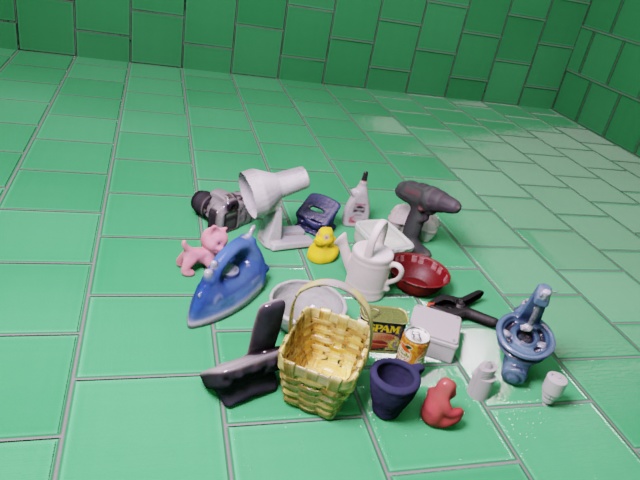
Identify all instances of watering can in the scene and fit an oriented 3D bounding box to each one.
[{"bbox_3d":[0.115,0.039,1.348,0.173,0.194,0.101,11,28,1],"label":"watering can"}]

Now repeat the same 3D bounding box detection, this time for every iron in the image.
[{"bbox_3d":[-0.203,0.070,1.233,0.118,0.141,0.259,19,29,15],"label":"iron"}]

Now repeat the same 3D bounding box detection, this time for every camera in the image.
[{"bbox_3d":[-0.271,-0.097,1.555,0.136,0.101,0.143,27,32,27],"label":"camera"}]

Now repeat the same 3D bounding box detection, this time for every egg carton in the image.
[{"bbox_3d":[0.277,-0.053,1.702,0.150,0.069,0.107,17,29,10],"label":"egg carton"}]

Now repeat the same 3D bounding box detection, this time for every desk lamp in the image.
[{"bbox_3d":[-0.112,-0.087,1.475,0.204,0.213,0.117,-6,33,-29],"label":"desk lamp"}]

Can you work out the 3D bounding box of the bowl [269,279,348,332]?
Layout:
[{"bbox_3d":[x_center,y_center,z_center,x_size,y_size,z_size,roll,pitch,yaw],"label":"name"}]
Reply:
[{"bbox_3d":[-0.029,0.157,1.207,0.167,0.075,0.167,9,28,-4],"label":"bowl"}]

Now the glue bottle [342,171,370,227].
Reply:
[{"bbox_3d":[0.114,-0.119,1.656,0.078,0.173,0.037,0,30,-20],"label":"glue bottle"}]

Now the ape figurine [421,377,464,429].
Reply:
[{"bbox_3d":[0.223,0.289,1.037,0.076,0.092,0.077,-3,31,-24],"label":"ape figurine"}]

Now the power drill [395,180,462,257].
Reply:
[{"bbox_3d":[0.281,-0.058,1.567,0.076,0.208,0.228,-9,34,-32],"label":"power drill"}]

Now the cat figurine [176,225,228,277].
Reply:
[{"bbox_3d":[-0.267,0.013,1.338,0.128,0.118,0.067,-11,35,-34],"label":"cat figurine"}]

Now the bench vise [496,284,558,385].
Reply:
[{"bbox_3d":[0.427,0.165,1.202,0.121,0.220,0.207,9,28,-3],"label":"bench vise"}]

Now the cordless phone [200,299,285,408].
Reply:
[{"bbox_3d":[-0.128,0.186,1.003,0.148,0.185,0.093,-16,38,-40],"label":"cordless phone"}]

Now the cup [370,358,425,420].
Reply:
[{"bbox_3d":[0.137,0.272,1.036,0.118,0.095,0.091,-12,36,-36],"label":"cup"}]

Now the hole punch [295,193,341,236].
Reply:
[{"bbox_3d":[-0.005,-0.071,1.612,0.108,0.091,0.101,22,30,19],"label":"hole punch"}]

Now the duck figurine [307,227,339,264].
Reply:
[{"bbox_3d":[0.014,0.005,1.486,0.077,0.086,0.105,26,32,26],"label":"duck figurine"}]
